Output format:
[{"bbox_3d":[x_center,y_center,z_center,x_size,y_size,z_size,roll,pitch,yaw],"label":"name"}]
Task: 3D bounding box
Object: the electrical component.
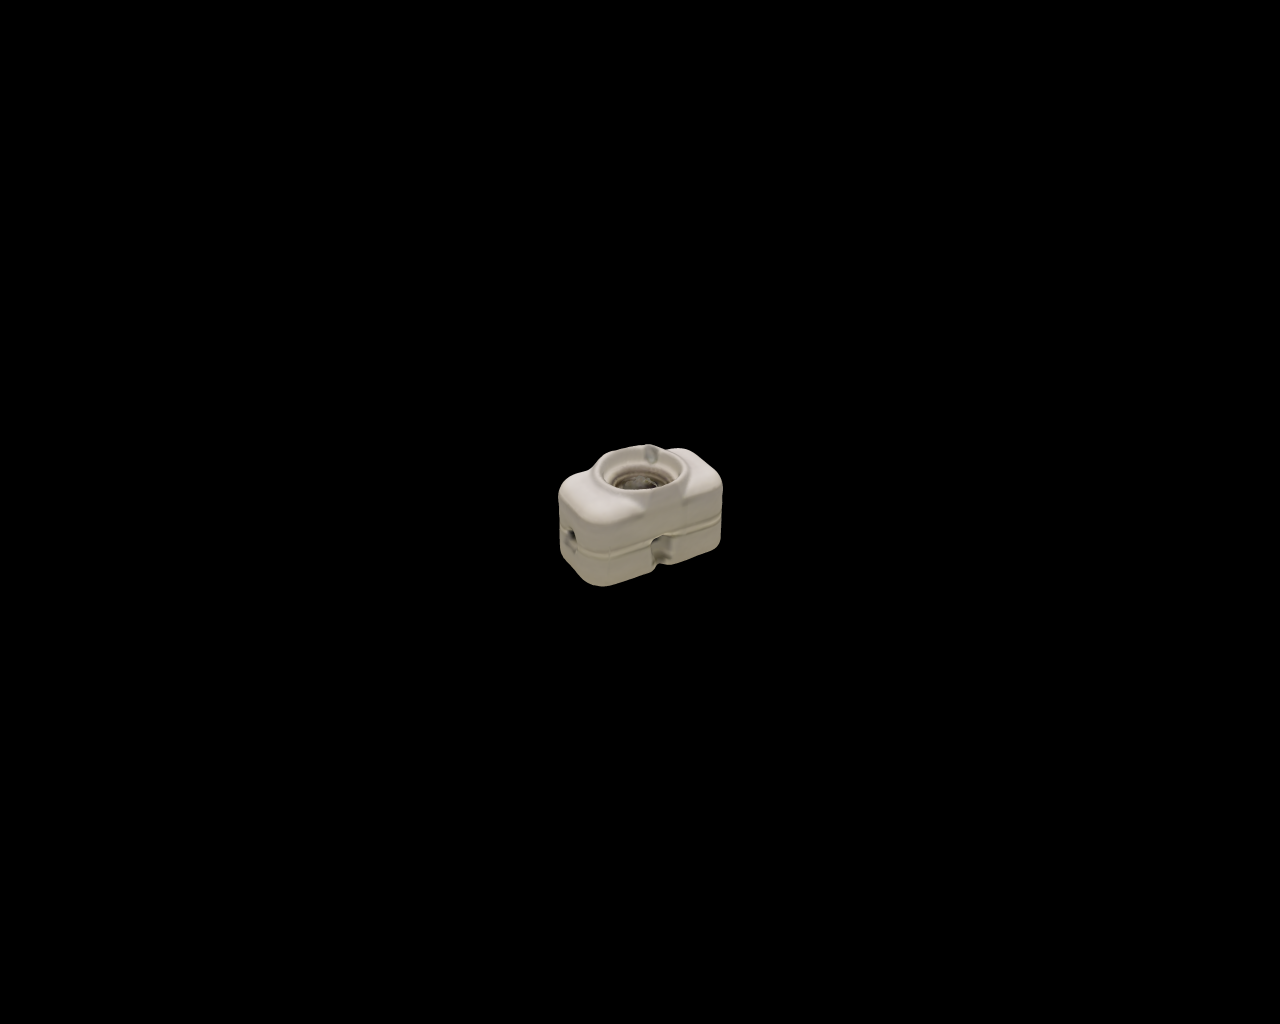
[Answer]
[{"bbox_3d":[0.001,-0.003,0.650,0.095,0.059,0.054,-17,36,-24],"label":"electrical component"}]
